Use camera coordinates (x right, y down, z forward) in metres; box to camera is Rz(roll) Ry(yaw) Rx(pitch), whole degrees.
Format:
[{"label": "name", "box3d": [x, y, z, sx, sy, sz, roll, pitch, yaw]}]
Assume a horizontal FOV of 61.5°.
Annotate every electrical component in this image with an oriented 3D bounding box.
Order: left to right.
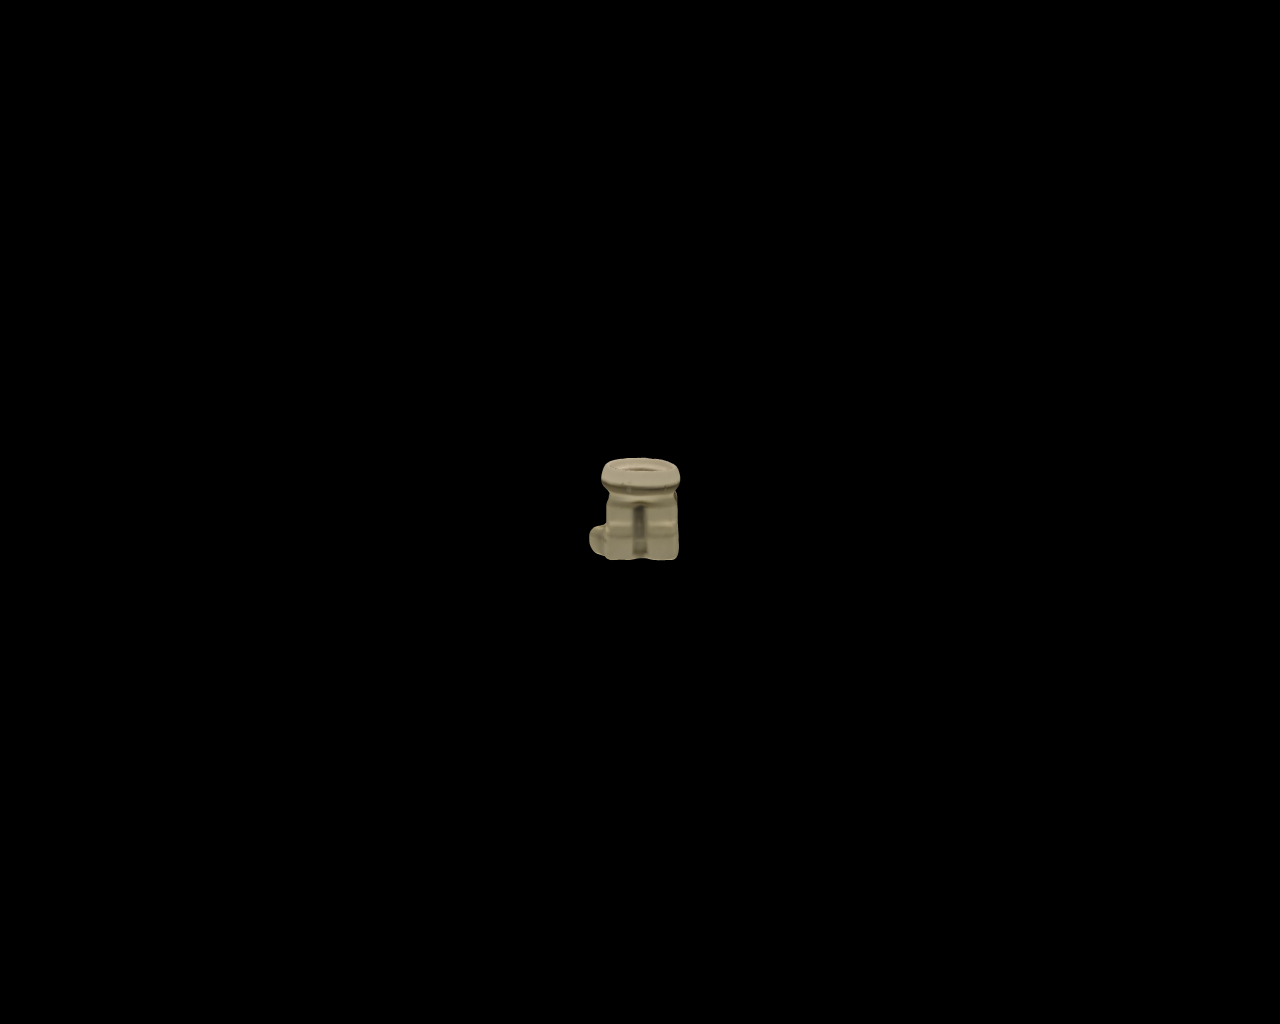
[{"label": "electrical component", "box3d": [0.001, -0.003, 0.650, 0.066, 0.055, 0.048, 0, 16, 0]}]
